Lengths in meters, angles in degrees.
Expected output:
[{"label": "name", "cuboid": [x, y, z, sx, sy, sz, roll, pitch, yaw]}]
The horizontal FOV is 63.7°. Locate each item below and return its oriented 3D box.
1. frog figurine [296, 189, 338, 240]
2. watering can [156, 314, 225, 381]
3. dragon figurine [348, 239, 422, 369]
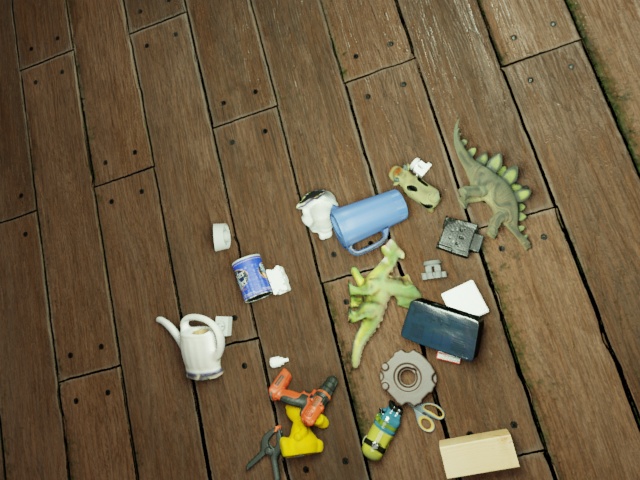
[{"label": "frog figurine", "cuboid": [0.005, -0.089, 1.773, 0.137, 0.124, 0.157, -33, 111, -2]}, {"label": "watering can", "cuboid": [-0.440, 0.361, 1.769, 0.346, 0.105, 0.224, -4, 96, 39]}, {"label": "dragon figurine", "cuboid": [0.211, 0.202, 1.661, 0.243, 0.122, 0.411, -2, 88, 5]}]
